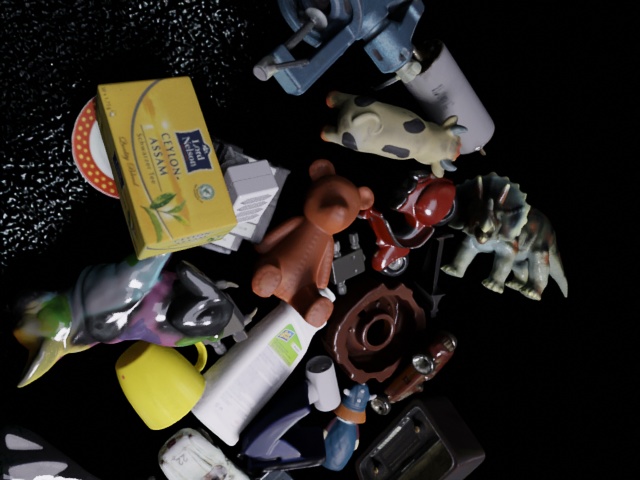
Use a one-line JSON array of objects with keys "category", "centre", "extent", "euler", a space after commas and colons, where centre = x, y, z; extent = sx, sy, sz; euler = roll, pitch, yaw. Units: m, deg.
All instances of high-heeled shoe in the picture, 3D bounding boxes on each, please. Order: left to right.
[{"category": "high-heeled shoe", "centre": [-0.300, 0.285, 0.687], "extent": [0.248, 0.086, 0.145], "euler": [7, 72, -51]}]

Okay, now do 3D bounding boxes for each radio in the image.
[{"category": "radio", "centre": [0.158, 0.372, 0.906], "extent": [0.073, 0.131, 0.229], "euler": [8, 128, -37]}]

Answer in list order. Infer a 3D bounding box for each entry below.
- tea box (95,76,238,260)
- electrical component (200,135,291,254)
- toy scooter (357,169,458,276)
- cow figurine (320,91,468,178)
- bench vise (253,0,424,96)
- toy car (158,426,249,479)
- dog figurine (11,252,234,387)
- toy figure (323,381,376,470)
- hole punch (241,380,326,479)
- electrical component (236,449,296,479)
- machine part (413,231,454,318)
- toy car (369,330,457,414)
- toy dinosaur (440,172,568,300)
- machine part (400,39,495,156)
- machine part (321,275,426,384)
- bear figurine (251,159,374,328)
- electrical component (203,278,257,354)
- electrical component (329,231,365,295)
[{"category": "tea box", "centre": [-0.161, -0.075, 0.555], "extent": [0.098, 0.068, 0.169], "euler": [-17, 82, -28]}, {"category": "electrical component", "centre": [-0.116, -0.052, 0.671], "extent": [0.115, 0.058, 0.134], "euler": [22, 94, -33]}, {"category": "toy scooter", "centre": [0.125, -0.040, 0.817], "extent": [0.184, 0.075, 0.135], "euler": [-51, 126, -1]}, {"category": "cow figurine", "centre": [0.112, -0.146, 0.738], "extent": [0.195, 0.127, 0.085], "euler": [8, 105, -32]}, {"category": "bench vise", "centre": [0.016, -0.244, 0.635], "extent": [0.240, 0.129, 0.223], "euler": [-52, 119, -28]}, {"category": "toy car", "centre": [-0.158, 0.347, 0.786], "extent": [0.073, 0.056, 0.201], "euler": [-41, 123, -14]}, {"category": "dog figurine", "centre": [-0.231, 0.093, 0.613], "extent": [0.219, 0.108, 0.191], "euler": [-44, 102, -8]}, {"category": "toy figure", "centre": [0.041, 0.303, 0.897], "extent": [0.064, 0.058, 0.154], "euler": [19, 91, -42]}, {"category": "hole punch", "centre": [-0.056, 0.266, 0.768], "extent": [0.116, 0.142, 0.092], "euler": [-10, 98, -3]}, {"category": "electrical component", "centre": [-0.072, 0.358, 0.806], "extent": [0.048, 0.119, 0.074], "euler": [-42, 121, -12]}, {"category": "machine part", "centre": [0.185, 0.050, 0.883], "extent": [0.039, 0.084, 0.138], "euler": [5, 109, -9]}, {"category": "toy car", "centre": [0.154, 0.224, 0.885], "extent": [0.089, 0.053, 0.202], "euler": [-30, 158, -49]}, {"category": "toy dinosaur", "centre": [0.348, -0.003, 0.950], "extent": [0.404, 0.131, 0.192], "euler": [10, 102, -41]}, {"category": "machine part", "centre": [0.189, -0.207, 0.794], "extent": [0.079, 0.079, 0.243], "euler": [-52, 126, -6]}, {"category": "machine part", "centre": [0.086, 0.142, 0.868], "extent": [0.179, 0.056, 0.179], "euler": [-10, 112, -28]}, {"category": "bear figurine", "centre": [-0.003, -0.003, 0.717], "extent": [0.120, 0.132, 0.196], "euler": [36, 92, -19]}, {"category": "electrical component", "centre": [-0.133, 0.100, 0.725], "extent": [0.078, 0.045, 0.102], "euler": [-28, 121, 11]}, {"category": "electrical component", "centre": [0.041, 0.036, 0.822], "extent": [0.063, 0.021, 0.093], "euler": [-21, 116, -25]}]
